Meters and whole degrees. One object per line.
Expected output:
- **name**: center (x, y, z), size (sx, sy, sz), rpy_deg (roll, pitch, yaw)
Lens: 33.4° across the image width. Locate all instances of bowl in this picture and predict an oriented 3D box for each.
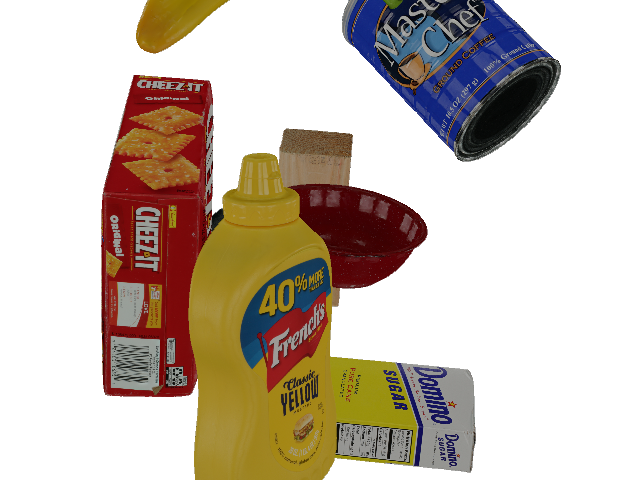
- **bowl**: center (0.019, 0.001, 1.024), size (0.162, 0.055, 0.162), rpy_deg (7, 24, -3)

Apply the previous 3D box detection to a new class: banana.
- **banana**: center (-0.033, -0.167, 0.666), size (0.197, 0.069, 0.037), rpy_deg (-18, -11, -30)

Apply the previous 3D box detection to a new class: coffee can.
- **coffee can**: center (0.098, -0.145, 0.817), size (0.102, 0.140, 0.103), rpy_deg (-34, -22, -16)

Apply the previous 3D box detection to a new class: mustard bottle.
- **mustard bottle**: center (-0.031, 0.047, 0.585), size (0.058, 0.192, 0.096), rpy_deg (11, 21, 37)

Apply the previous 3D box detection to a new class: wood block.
- **wood block**: center (-0.011, -0.030, 1.371), size (0.090, 0.206, 0.091), rpy_deg (5, 26, 1)

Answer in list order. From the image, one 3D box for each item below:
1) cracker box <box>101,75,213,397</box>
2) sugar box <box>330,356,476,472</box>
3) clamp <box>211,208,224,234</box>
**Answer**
- **cracker box**: center (-0.118, -0.010, 0.803), size (0.072, 0.164, 0.213), rpy_deg (3, 29, -5)
- **sugar box**: center (0.034, 0.133, 0.852), size (0.176, 0.048, 0.093), rpy_deg (2, 25, 5)
- **clamp**: center (-0.146, 0.015, 1.144), size (0.120, 0.039, 0.171), rpy_deg (-12, 38, -7)
